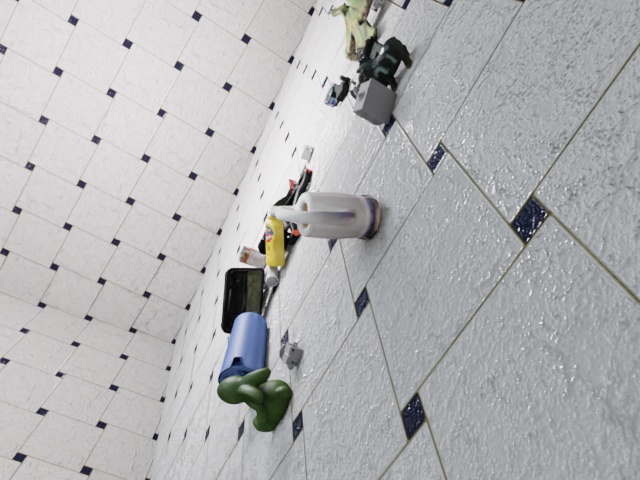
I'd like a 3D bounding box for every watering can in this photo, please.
[{"bbox_3d":[0.004,-0.059,1.180,0.349,0.224,0.104,-159,72,-74],"label":"watering can"}]

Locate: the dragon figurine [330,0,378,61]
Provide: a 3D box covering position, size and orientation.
[{"bbox_3d":[0.149,-0.751,1.707,0.403,0.123,0.246,127,127,-64],"label":"dragon figurine"}]

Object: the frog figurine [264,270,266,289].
[{"bbox_3d":[-0.236,0.184,1.879,0.161,0.123,0.136,-36,-1,-16],"label":"frog figurine"}]
